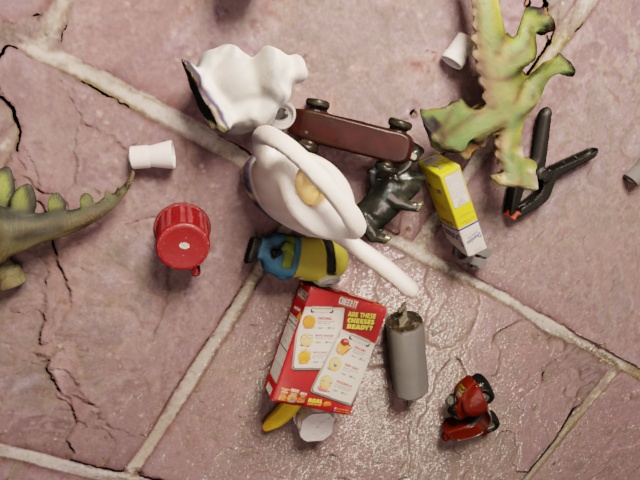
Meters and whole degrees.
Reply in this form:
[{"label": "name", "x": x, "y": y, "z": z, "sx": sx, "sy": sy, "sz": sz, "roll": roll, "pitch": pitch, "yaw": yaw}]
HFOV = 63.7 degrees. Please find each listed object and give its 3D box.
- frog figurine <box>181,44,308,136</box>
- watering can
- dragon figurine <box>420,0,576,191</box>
[{"label": "frog figurine", "x": -0.103, "y": -0.230, "z": 0.753, "sx": 0.161, "sy": 0.139, "sz": 0.120, "roll": -30, "pitch": -17, "yaw": -17}, {"label": "watering can", "x": 0.002, "y": -0.040, "z": 0.798, "sx": 0.343, "sy": 0.105, "sz": 0.225, "roll": 49, "pitch": -14, "yaw": -26}, {"label": "dragon figurine", "x": 0.261, "y": -0.243, "z": 0.823, "sx": 0.405, "sy": 0.244, "sz": 0.123, "roll": 47, "pitch": -8, "yaw": -25}]
